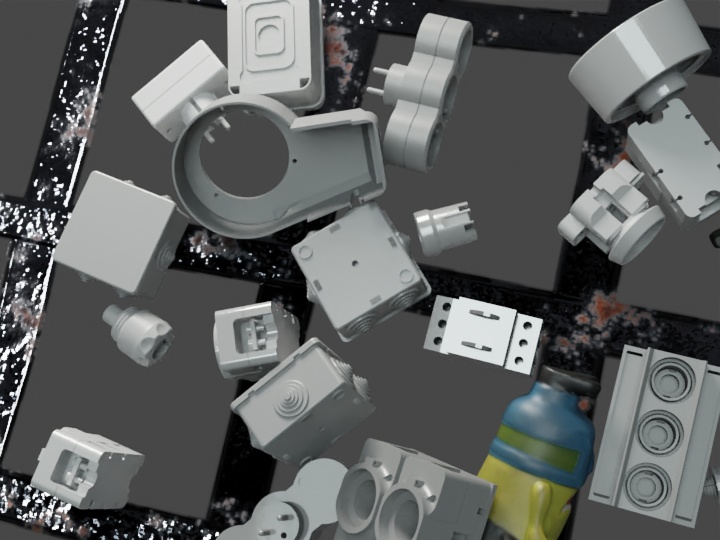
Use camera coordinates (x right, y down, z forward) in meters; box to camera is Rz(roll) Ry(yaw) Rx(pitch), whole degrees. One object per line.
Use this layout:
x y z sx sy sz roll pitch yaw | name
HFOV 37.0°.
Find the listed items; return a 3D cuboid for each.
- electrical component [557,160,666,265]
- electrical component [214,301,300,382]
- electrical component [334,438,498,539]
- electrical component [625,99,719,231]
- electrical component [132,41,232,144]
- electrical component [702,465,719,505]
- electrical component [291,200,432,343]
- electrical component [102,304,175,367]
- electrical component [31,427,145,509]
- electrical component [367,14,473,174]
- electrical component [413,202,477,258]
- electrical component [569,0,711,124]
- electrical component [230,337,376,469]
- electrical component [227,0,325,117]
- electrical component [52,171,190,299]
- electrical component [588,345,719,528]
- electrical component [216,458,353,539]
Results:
0.209 -0.042 0.872 0.078 0.058 0.057 -45 70 0 | electrical component
-0.086 0.061 0.894 0.056 0.089 0.050 -11 76 9 | electrical component
0.021 0.232 0.816 0.105 0.060 0.186 12 82 56 | electrical component
0.260 -0.083 0.870 0.050 0.055 0.089 -32 74 3 | electrical component
-0.147 -0.148 0.974 0.083 0.047 0.075 -40 73 1 | electrical component
0.299 0.159 0.816 0.081 0.043 0.043 -12 76 9 | electrical component
0.000 0.000 0.910 0.100 0.048 0.099 -31 73 2 | electrical component
-0.198 0.053 0.944 0.062 0.043 0.043 32 86 18 | electrical component
-0.230 0.166 0.902 0.056 0.089 0.050 20 83 15 | electrical component
0.043 -0.157 0.933 0.074 0.052 0.138 16 82 15 | electrical component
0.072 -0.035 0.909 0.046 0.040 0.040 -16 75 2 | electrical component
0.231 -0.161 0.869 0.108 0.108 0.060 -32 80 4 | electrical component
-0.043 0.111 0.871 0.100 0.099 0.048 -39 61 2 | electrical component
-0.074 -0.199 0.964 0.078 0.057 0.113 -5 77 11 | electrical component
-0.211 -0.029 0.961 0.100 0.048 0.099 22 83 15 | electrical component
0.229 0.127 0.828 0.079 0.063 0.121 13 81 14 | electrical component
-0.063 0.205 0.867 0.138 0.073 0.052 -39 73 2 | electrical component
